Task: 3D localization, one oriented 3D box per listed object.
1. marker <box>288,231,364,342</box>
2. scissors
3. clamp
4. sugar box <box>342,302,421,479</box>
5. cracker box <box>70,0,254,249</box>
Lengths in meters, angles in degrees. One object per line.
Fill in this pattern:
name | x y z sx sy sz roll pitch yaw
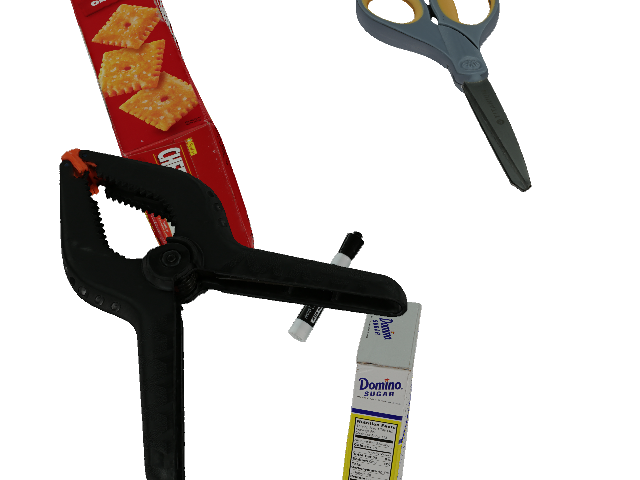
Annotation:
marker | 0.007 0.042 1.023 0.020 0.121 0.020 28 -18 10
scissors | 0.065 -0.100 0.605 0.096 0.201 0.016 2 -44 4
clamp | -0.067 0.016 0.583 0.164 0.210 0.036 -31 -28 -15
sugar box | 0.043 0.141 0.808 0.048 0.176 0.093 6 27 7
cracker box | -0.124 -0.097 0.832 0.072 0.214 0.164 -20 -37 -5
